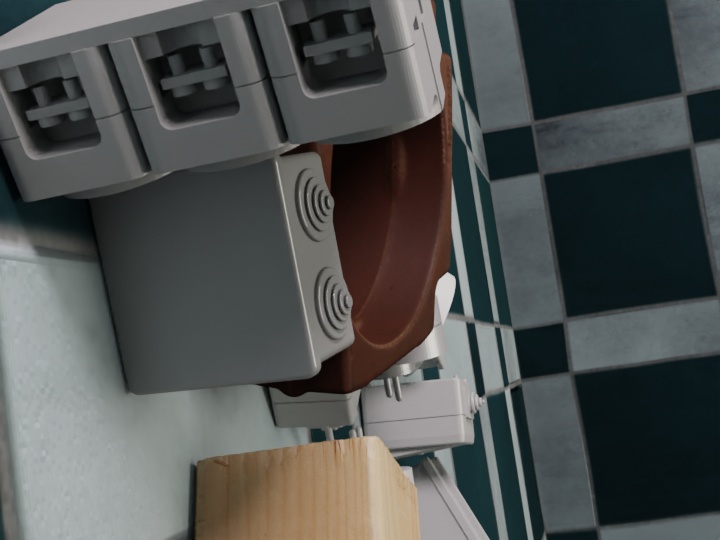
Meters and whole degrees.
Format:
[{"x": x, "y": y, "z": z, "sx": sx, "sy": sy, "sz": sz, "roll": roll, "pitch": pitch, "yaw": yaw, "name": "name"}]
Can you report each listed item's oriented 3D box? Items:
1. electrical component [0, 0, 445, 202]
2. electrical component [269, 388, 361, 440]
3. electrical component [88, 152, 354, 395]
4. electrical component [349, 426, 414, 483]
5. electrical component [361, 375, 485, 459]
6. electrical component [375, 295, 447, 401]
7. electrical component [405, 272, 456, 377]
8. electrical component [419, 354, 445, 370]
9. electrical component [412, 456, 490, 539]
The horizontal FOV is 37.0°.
[{"x": -0.049, "y": -0.075, "z": 0.395, "sx": 0.089, "sy": 0.150, "sz": 0.061, "roll": -76, "pitch": 153, "yaw": -63, "name": "electrical component"}, {"x": -0.022, "y": 0.074, "z": 0.668, "sx": 0.083, "sy": 0.047, "sz": 0.075, "roll": -76, "pitch": 161, "yaw": -62, "name": "electrical component"}, {"x": -0.055, "y": 0.000, "z": 0.444, "sx": 0.048, "sy": 0.100, "sz": 0.099, "roll": -23, "pitch": 104, "yaw": -65, "name": "electrical component"}, {"x": 0.002, "y": 0.141, "z": 0.711, "sx": 0.138, "sy": 0.052, "sz": 0.073, "roll": 14, "pitch": 68, "yaw": -78, "name": "electrical component"}, {"x": 0.054, "y": 0.121, "z": 0.872, "sx": 0.062, "sy": 0.096, "sz": 0.061, "roll": 36, "pitch": 48, "yaw": -73, "name": "electrical component"}, {"x": 0.017, "y": 0.055, "z": 0.751, "sx": 0.138, "sy": 0.052, "sz": 0.073, "roll": -176, "pitch": -105, "yaw": -71, "name": "electrical component"}, {"x": 0.033, "y": 0.033, "z": 0.859, "sx": 0.099, "sy": 0.064, "sz": 0.099, "roll": -62, "pitch": -172, "yaw": 15, "name": "electrical component"}, {"x": 0.045, "y": 0.040, "z": 1.010, "sx": 0.099, "sy": 0.048, "sz": 0.099, "roll": 62, "pitch": 22, "yaw": -58, "name": "electrical component"}, {"x": 0.074, "y": 0.227, "z": 0.894, "sx": 0.108, "sy": 0.056, "sz": 0.108, "roll": 57, "pitch": -5, "yaw": 36, "name": "electrical component"}]
